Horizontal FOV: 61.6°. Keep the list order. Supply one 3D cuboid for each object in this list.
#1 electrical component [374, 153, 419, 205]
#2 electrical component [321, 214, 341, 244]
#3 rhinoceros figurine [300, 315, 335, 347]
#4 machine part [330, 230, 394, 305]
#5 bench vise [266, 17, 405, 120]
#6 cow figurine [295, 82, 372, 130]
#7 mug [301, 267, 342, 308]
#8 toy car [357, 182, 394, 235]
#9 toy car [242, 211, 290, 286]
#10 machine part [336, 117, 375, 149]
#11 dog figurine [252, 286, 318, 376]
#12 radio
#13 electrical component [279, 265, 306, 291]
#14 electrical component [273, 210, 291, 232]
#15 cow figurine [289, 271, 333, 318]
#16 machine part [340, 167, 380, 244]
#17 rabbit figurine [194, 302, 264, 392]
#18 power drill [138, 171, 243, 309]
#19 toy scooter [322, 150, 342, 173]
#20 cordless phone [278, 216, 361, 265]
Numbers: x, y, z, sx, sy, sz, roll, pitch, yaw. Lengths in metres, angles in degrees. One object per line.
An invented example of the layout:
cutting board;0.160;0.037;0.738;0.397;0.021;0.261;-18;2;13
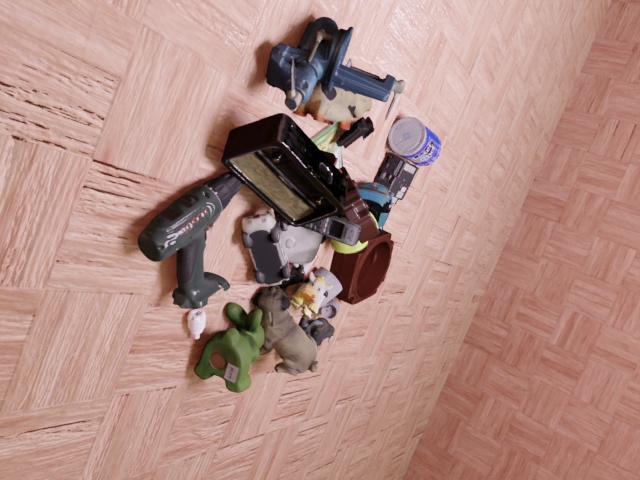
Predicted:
electrical component;0.203;-0.162;1.480;0.115;0.058;0.134;14;106;-58
electrical component;0.012;-0.055;1.254;0.075;0.048;0.119;-40;154;-31
rhinoceros figurine;-0.028;0.259;1.416;0.190;0.073;0.112;-24;129;-49
machine part;0.118;0.068;1.494;0.201;0.087;0.201;-16;123;-52
bench vise;0.034;-0.299;0.961;0.128;0.241;0.224;113;-3;-48
cow figurine;0.043;-0.298;1.117;0.195;0.086;0.127;-4;117;-52
mug;-0.009;0.135;1.361;0.107;0.081;0.109;-40;160;-18
toy car;0.138;-0.094;1.396;0.161;0.109;0.103;90;20;-50
toy car;-0.111;0.024;1.113;0.201;0.074;0.056;78;2;-46
machine part;0.087;-0.247;1.225;0.084;0.039;0.139;-45;177;28
dog figurine;-0.071;0.206;1.221;0.121;0.173;0.190;-54;157;-39
radio;-0.054;-0.120;0.971;0.229;0.131;0.073;41;46;-43
electrical component;-0.064;0.085;1.234;0.063;0.021;0.094;-14;145;-22
electrical component;-0.072;-0.070;1.093;0.078;0.045;0.102;-18;95;-54
cow figurine;-0.013;0.116;1.226;0.098;0.068;0.167;-53;180;-19
machine part;0.075;-0.080;1.212;0.056;0.179;0.179;-28;147;6
rabbit figurine;-0.177;0.212;1.143;0.170;0.121;0.159;-36;135;-69
power drill;-0.206;0.006;0.946;0.232;0.086;0.207;-40;146;-45
toy scooter;-0.030;-0.163;1.044;0.075;0.135;0.183;-62;149;-3
cordless phone;-0.003;-0.003;1.155;0.088;0.184;0.146;-9;119;-60
